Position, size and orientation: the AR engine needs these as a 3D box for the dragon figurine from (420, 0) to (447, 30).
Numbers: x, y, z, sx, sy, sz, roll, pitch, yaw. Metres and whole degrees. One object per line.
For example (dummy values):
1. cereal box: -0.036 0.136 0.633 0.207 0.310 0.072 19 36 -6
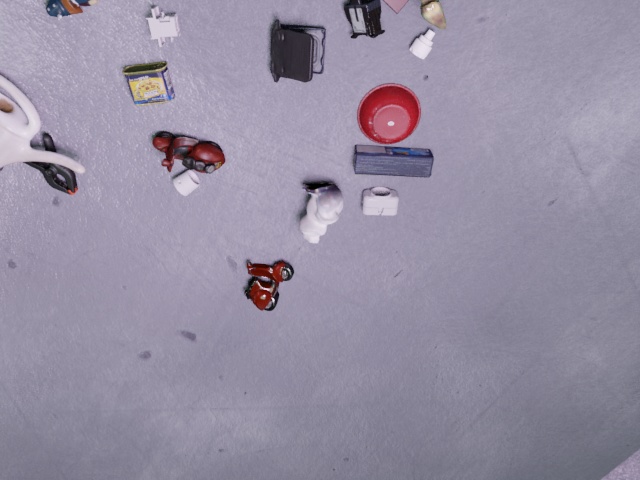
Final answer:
1. dragon figurine: 0.199 -0.605 0.965 0.122 0.248 0.401 -8 125 10

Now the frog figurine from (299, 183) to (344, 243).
1. frog figurine: 0.004 -0.068 1.359 0.123 0.138 0.157 -12 107 -26

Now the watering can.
1. watering can: -0.749 -0.242 1.242 0.222 0.106 0.345 -37 102 20
